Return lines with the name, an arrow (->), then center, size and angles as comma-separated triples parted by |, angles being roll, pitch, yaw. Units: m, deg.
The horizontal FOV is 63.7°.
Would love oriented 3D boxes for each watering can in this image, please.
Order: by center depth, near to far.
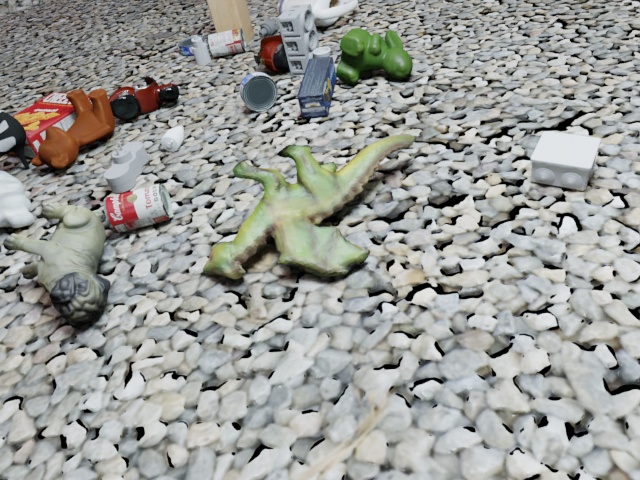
watering can -> -0.039, -0.686, 1.541 | 0.226, 0.101, 0.353 | 20, 43, 34

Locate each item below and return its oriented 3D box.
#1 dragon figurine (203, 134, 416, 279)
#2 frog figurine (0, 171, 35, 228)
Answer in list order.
dragon figurine -> 0.003, -0.042, 0.826 | 0.411, 0.119, 0.248 | -18, 57, -4
frog figurine -> -0.634, -0.069, 1.019 | 0.159, 0.120, 0.140 | 29, 36, -6
